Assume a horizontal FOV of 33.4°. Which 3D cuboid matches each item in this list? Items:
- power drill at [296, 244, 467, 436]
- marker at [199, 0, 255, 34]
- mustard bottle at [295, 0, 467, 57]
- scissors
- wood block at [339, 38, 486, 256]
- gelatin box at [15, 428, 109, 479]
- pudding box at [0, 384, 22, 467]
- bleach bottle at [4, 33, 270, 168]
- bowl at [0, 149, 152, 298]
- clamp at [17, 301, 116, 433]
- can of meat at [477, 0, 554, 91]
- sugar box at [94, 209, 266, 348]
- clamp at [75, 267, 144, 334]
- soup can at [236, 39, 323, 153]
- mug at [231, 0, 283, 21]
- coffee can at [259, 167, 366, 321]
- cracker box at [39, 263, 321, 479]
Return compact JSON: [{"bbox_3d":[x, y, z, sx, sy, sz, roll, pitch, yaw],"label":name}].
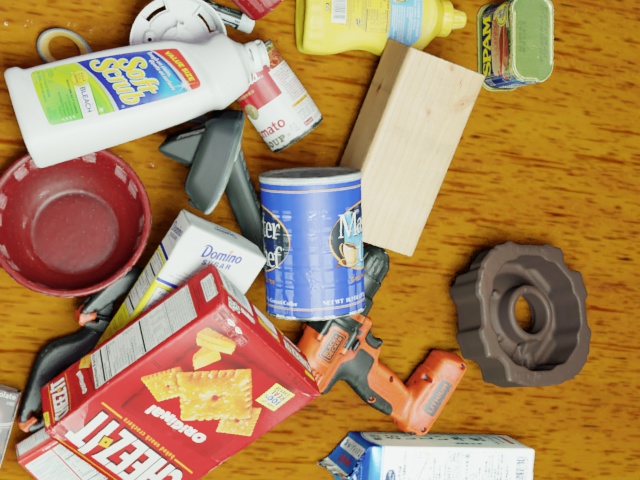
[{"bbox_3d":[0.069,0.119,1.177,0.187,0.057,0.184,33,90,-22],"label":"power drill"},{"bbox_3d":[-0.128,-0.249,1.137,0.121,0.020,0.020,18,87,-16],"label":"marker"},{"bbox_3d":[0.071,-0.249,1.175,0.191,0.058,0.096,1,94,-16],"label":"mustard bottle"},{"bbox_3d":[-0.212,-0.170,1.117,0.201,0.016,0.096,-1,93,-17],"label":"scissors"},{"bbox_3d":[0.085,-0.100,1.144,0.090,0.091,0.206,18,102,-17],"label":"wood block"},{"bbox_3d":[-0.256,0.223,1.093,0.073,0.030,0.089,-32,129,-3],"label":"gelatin box"},{"bbox_3d":[-0.368,0.181,1.075,0.113,0.039,0.090,16,88,-16],"label":"pudding box"},{"bbox_3d":[-0.175,-0.155,1.059,0.250,0.068,0.102,-19,69,-9],"label":"bleach bottle"},{"bbox_3d":[-0.250,-0.015,1.078,0.162,0.055,0.162,1,74,-5],"label":"bowl"},{"bbox_3d":[-0.234,0.116,1.113,0.209,0.036,0.164,-34,100,-16],"label":"clamp"},{"bbox_3d":[0.222,-0.223,1.207,0.057,0.084,0.102,-2,93,-17],"label":"can of meat"},{"bbox_3d":[-0.140,0.064,1.055,0.093,0.048,0.176,27,103,-31],"label":"sugar box"},{"bbox_3d":[-0.166,0.052,1.100,0.171,0.039,0.120,-3,93,-25],"label":"clamp"},{"bbox_3d":[-0.052,-0.153,1.138,0.068,0.069,0.102,-38,102,-12],"label":"soup can"},{"bbox_3d":[-0.060,-0.293,1.114,0.117,0.093,0.081,-41,110,15],"label":"mug"},{"bbox_3d":[-0.007,0.001,1.069,0.102,0.103,0.140,-5,100,-16],"label":"coffee can"},{"bbox_3d":[-0.133,0.147,1.028,0.214,0.072,0.164,-36,126,8],"label":"cracker box"}]
